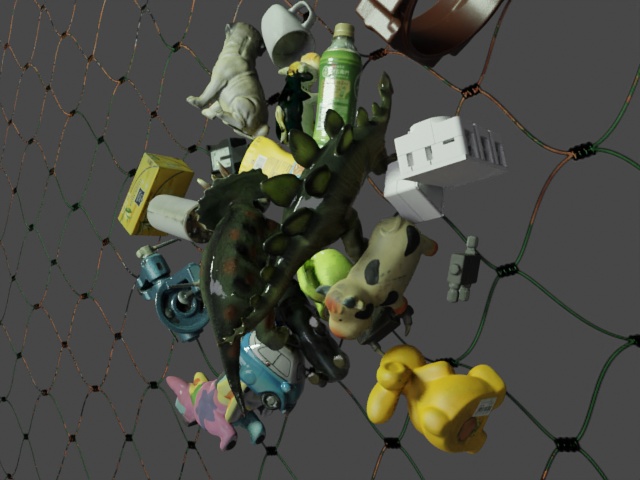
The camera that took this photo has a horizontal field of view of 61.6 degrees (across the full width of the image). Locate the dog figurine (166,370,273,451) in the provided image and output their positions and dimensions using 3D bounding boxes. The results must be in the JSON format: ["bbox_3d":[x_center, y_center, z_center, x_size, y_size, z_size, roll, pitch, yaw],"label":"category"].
[{"bbox_3d":[-0.197,0.289,1.024,0.219,0.108,0.191,24,104,39],"label":"dog figurine"}]

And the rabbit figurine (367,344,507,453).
[{"bbox_3d":[0.139,0.212,0.749,0.173,0.162,0.121,43,127,50],"label":"rabbit figurine"}]

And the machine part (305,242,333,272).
[{"bbox_3d":[-0.002,-0.003,0.921,0.139,0.039,0.084,-36,62,33],"label":"machine part"}]

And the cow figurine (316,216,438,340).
[{"bbox_3d":[0.077,0.054,0.765,0.086,0.127,0.195,25,81,45],"label":"cow figurine"}]

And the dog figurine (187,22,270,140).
[{"bbox_3d":[-0.132,-0.298,1.005,0.172,0.121,0.190,30,90,1],"label":"dog figurine"}]

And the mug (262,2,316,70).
[{"bbox_3d":[-0.057,-0.374,0.950,0.109,0.081,0.107,-49,52,32],"label":"mug"}]

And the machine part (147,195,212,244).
[{"bbox_3d":[-0.266,-0.042,1.039,0.243,0.079,0.079,12,96,48],"label":"machine part"}]

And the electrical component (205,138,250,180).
[{"bbox_3d":[-0.165,-0.161,1.041,0.119,0.048,0.074,-11,90,38],"label":"electrical component"}]

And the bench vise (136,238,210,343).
[{"bbox_3d":[-0.281,0.091,1.071,0.241,0.129,0.223,-29,78,52],"label":"bench vise"}]

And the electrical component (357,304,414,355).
[{"bbox_3d":[0.095,0.128,0.834,0.102,0.045,0.078,-48,39,19],"label":"electrical component"}]

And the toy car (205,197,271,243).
[{"bbox_3d":[-0.167,-0.058,1.041,0.202,0.056,0.073,-30,64,33],"label":"toy car"}]

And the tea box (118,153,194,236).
[{"bbox_3d":[-0.355,-0.095,1.162,0.068,0.098,0.169,41,114,32],"label":"tea box"}]

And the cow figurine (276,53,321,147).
[{"bbox_3d":[-0.038,-0.242,0.919,0.068,0.098,0.167,0,89,44],"label":"cow figurine"}]

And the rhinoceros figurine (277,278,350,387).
[{"bbox_3d":[-0.014,0.148,0.887,0.073,0.112,0.190,-37,79,13],"label":"rhinoceros figurine"}]

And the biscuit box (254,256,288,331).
[{"bbox_3d":[-0.104,0.067,0.982,0.059,0.063,0.202,-27,72,35],"label":"biscuit box"}]

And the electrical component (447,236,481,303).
[{"bbox_3d":[0.199,0.040,0.744,0.021,0.063,0.094,13,96,38],"label":"electrical component"}]

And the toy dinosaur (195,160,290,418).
[{"bbox_3d":[-0.126,0.040,0.820,0.131,0.192,0.405,-25,43,29],"label":"toy dinosaur"}]

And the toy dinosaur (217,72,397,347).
[{"bbox_3d":[0.001,-0.050,0.774,0.105,0.198,0.471,17,78,37],"label":"toy dinosaur"}]

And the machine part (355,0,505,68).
[{"bbox_3d":[0.161,-0.337,0.699,0.201,0.201,0.087,-48,64,27],"label":"machine part"}]

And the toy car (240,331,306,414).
[{"bbox_3d":[-0.079,0.204,0.912,0.161,0.109,0.103,44,107,-3],"label":"toy car"}]
